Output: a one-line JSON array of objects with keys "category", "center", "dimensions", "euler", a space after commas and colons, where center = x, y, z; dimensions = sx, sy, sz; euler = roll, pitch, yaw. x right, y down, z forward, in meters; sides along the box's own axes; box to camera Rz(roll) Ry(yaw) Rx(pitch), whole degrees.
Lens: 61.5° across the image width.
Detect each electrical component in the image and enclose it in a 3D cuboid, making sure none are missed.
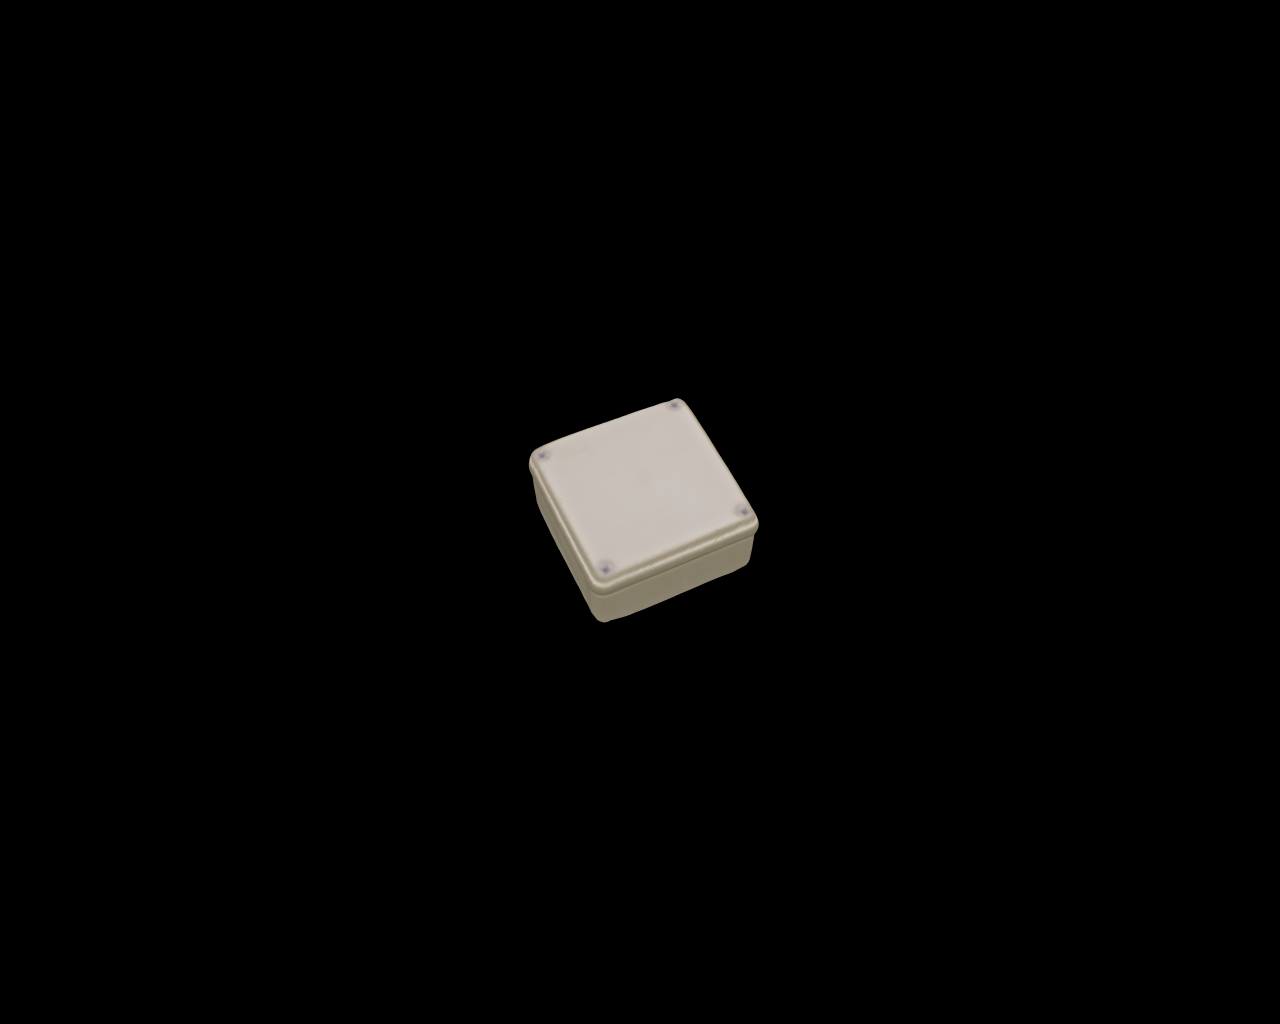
[{"category": "electrical component", "center": [0.001, -0.003, 0.650], "dimensions": [0.109, 0.109, 0.056], "euler": [-21, -32, -14]}]
